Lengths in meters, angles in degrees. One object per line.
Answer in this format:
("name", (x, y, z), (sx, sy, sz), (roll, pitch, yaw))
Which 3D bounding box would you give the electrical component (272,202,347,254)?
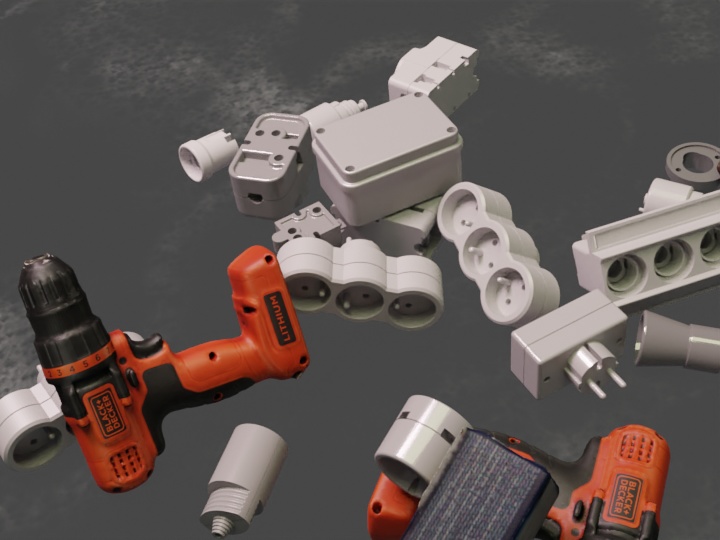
("electrical component", (-0.042, -0.020, 0.925), (0.066, 0.055, 0.048), (-27, 49, -18))

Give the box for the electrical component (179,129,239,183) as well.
("electrical component", (-0.145, -0.112, 1.041), (0.046, 0.040, 0.040), (-32, 50, -30))

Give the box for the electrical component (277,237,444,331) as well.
("electrical component", (0.000, 0.000, 0.884), (0.138, 0.052, 0.073), (10, 44, -9))

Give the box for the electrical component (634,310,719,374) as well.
("electrical component", (0.247, 0.058, 0.824), (0.065, 0.044, 0.044), (9, 48, 10))

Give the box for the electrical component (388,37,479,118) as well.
("electrical component", (0.071, -0.188, 1.078), (0.056, 0.050, 0.089), (26, 54, 28))

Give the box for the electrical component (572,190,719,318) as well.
("electrical component", (0.241, -0.014, 0.873), (0.121, 0.078, 0.063), (-17, 17, -9))

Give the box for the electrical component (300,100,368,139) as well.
("electrical component", (-0.027, -0.146, 1.057), (0.078, 0.040, 0.040), (-31, 50, -22))

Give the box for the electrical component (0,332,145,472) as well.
("electrical component", (-0.228, 0.092, 0.842), (0.138, 0.052, 0.074), (-31, 50, -21))

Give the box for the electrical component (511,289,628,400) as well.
("electrical component", (0.170, 0.068, 0.818), (0.083, 0.047, 0.075), (-25, 48, -17))

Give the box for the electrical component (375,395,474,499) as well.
("electrical component", (0.042, 0.117, 0.702), (0.055, 0.055, 0.047), (24, 61, 27))

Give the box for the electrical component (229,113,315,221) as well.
("electrical component", (-0.079, -0.093, 0.999), (0.054, 0.059, 0.095), (8, 48, 15))

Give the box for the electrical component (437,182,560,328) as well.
("electrical component", (0.124, -0.010, 0.894), (0.074, 0.052, 0.138), (13, 41, -44))

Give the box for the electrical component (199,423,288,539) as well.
("electrical component", (-0.086, 0.155, 0.769), (0.043, 0.043, 0.081), (10, 48, 16))

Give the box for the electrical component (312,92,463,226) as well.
("electrical component", (0.024, -0.096, 0.917), (0.113, 0.057, 0.078), (-22, 47, -14))

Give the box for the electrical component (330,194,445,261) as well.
("electrical component", (0.028, -0.046, 0.946), (0.089, 0.050, 0.055), (16, 50, 22))

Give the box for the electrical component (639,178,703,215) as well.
("electrical component", (0.281, -0.052, 0.926), (0.078, 0.040, 0.040), (17, 51, 22))
